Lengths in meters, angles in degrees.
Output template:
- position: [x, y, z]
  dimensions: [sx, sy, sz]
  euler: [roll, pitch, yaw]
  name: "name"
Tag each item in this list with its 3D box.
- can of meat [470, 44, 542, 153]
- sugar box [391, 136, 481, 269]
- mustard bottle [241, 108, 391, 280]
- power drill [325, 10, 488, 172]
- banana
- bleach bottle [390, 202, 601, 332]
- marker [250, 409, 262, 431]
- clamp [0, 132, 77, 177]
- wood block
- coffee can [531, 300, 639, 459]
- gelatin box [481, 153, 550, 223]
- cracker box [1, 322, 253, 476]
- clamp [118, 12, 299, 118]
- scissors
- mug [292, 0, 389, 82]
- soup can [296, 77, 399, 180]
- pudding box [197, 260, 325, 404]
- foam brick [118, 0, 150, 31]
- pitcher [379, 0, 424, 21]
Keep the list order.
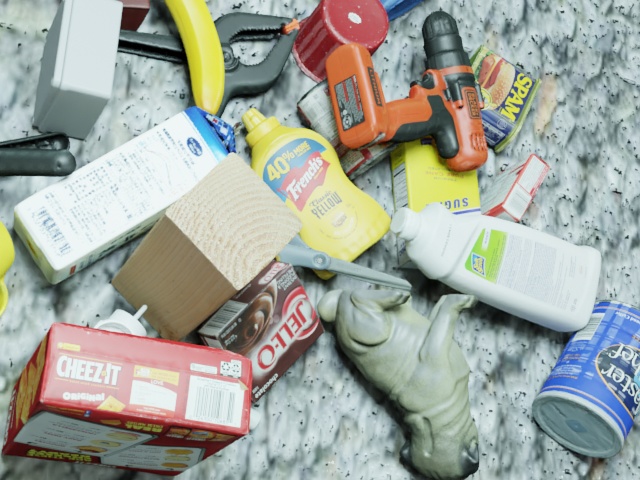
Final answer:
- position: [0.201, -0.168, 1.256]
  dimensions: [0.084, 0.058, 0.102]
  euler: [32, 62, -7]
  name: "can of meat"
- position: [0.130, -0.055, 1.191]
  dimensions: [0.093, 0.048, 0.176]
  euler: [3, 70, -23]
  name: "sugar box"
- position: [-0.017, -0.059, 1.120]
  dimensions: [0.096, 0.058, 0.191]
  euler: [-38, 88, -9]
  name: "mustard bottle"
- position: [0.096, -0.163, 1.132]
  dimensions: [0.187, 0.057, 0.184]
  euler: [-3, 76, -39]
  name: "power drill"
- position: [-0.136, -0.215, 1.092]
  dimensions: [0.069, 0.037, 0.198]
  euler: [-19, 82, -48]
  name: "banana"
- position: [0.184, 0.016, 1.132]
  dimensions: [0.250, 0.068, 0.102]
  euler: [23, 71, -26]
  name: "bleach bottle"
- position: [-0.111, 0.145, 1.031]
  dimensions: [0.121, 0.020, 0.020]
  euler: [34, 62, -9]
  name: "marker"
- position: [-0.304, -0.072, 0.979]
  dimensions: [0.171, 0.120, 0.039]
  euler: [-11, 102, -22]
  name: "clamp"
- position: [-0.108, 0.014, 0.972]
  dimensions: [0.091, 0.206, 0.090]
  euler: [46, 61, -3]
  name: "wood block"
- position: [0.307, 0.150, 1.160]
  dimensions: [0.103, 0.103, 0.140]
  euler: [41, 61, -5]
  name: "coffee can"
- position: [0.215, -0.049, 1.209]
  dimensions: [0.030, 0.073, 0.089]
  euler: [39, 61, -8]
  name: "gelatin box"
- position: [-0.167, 0.140, 0.897]
  dimensions: [0.164, 0.214, 0.072]
  euler: [12, 66, -19]
  name: "cracker box"
- position: [-0.115, -0.194, 1.140]
  dimensions: [0.209, 0.036, 0.164]
  euler: [-39, 90, -26]
  name: "clamp"
- position: [-0.007, 0.001, 1.081]
  dimensions: [0.202, 0.016, 0.096]
  euler: [1, 87, 1]
  name: "scissors"
- position: [0.024, -0.241, 1.190]
  dimensions: [0.093, 0.082, 0.117]
  euler: [3, 71, -22]
  name: "mug"
- position: [0.029, -0.124, 1.159]
  dimensions: [0.068, 0.069, 0.102]
  euler: [-34, 87, -29]
  name: "soup can"
- position: [-0.056, 0.088, 1.043]
  dimensions: [0.113, 0.039, 0.090]
  euler: [-43, 123, -27]
  name: "pudding box"
- position: [-0.222, -0.252, 1.106]
  dimensions: [0.078, 0.051, 0.053]
  euler: [-3, 73, -23]
  name: "foam brick"
- position: [0.039, -0.375, 1.215]
  dimensions: [0.149, 0.145, 0.243]
  euler: [-31, 89, -29]
  name: "pitcher"
